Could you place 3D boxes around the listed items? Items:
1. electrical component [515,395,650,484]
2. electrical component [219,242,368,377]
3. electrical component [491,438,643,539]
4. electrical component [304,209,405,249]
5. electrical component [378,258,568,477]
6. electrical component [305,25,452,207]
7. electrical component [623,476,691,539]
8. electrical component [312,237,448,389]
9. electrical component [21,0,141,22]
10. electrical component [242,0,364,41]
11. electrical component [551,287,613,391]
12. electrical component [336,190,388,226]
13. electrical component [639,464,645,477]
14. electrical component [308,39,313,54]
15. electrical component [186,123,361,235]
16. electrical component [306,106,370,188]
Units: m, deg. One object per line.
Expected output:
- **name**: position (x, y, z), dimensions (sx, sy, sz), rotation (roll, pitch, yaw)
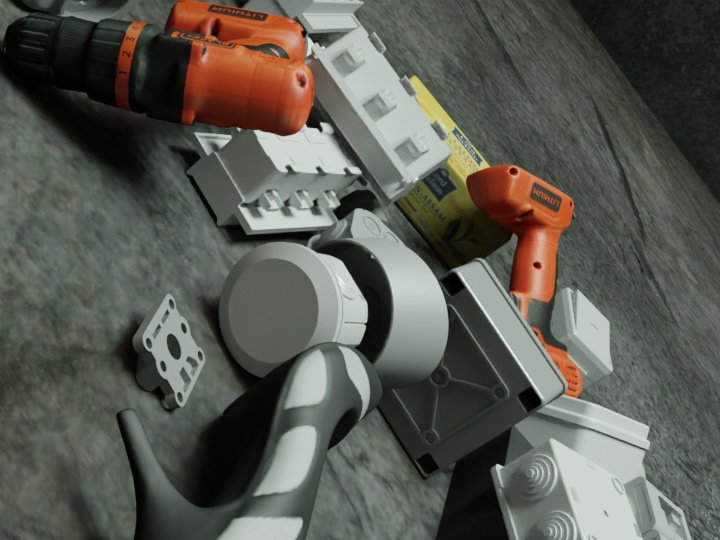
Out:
- **electrical component**: position (0.168, 0.132, 0.838), dimensions (0.113, 0.078, 0.057), rotation (25, 81, -49)
- **electrical component**: position (-0.039, 0.025, 0.640), dimensions (0.080, 0.080, 0.051), rotation (61, 21, 17)
- **electrical component**: position (0.135, 0.162, 0.670), dimensions (0.100, 0.048, 0.099), rotation (33, 31, -37)
- **electrical component**: position (0.000, 0.000, 0.774), dimensions (0.080, 0.051, 0.080), rotation (40, 27, -25)
- **electrical component**: position (0.064, 0.066, 0.731), dimensions (0.108, 0.109, 0.056), rotation (57, 27, 9)
- **electrical component**: position (0.012, -0.117, 0.811), dimensions (0.121, 0.063, 0.078), rotation (55, -3, 3)
- **electrical component**: position (0.188, 0.229, 0.751), dimensions (0.062, 0.089, 0.150), rotation (41, 27, -25)
- **electrical component**: position (0.002, 0.028, 0.690), dimensions (0.064, 0.099, 0.099), rotation (5, 52, -50)
- **electrical component**: position (-0.186, -0.199, 0.710), dimensions (0.059, 0.054, 0.095), rotation (58, 25, 12)
- **electrical component**: position (-0.053, -0.244, 0.992), dimensions (0.078, 0.063, 0.121), rotation (54, 24, 2)
- **electrical component**: position (0.201, 0.071, 1.021), dimensions (0.062, 0.061, 0.096), rotation (43, 26, -20)
- **electrical component**: position (0.007, -0.031, 0.849), dimensions (0.035, 0.035, 0.061), rotation (8, 52, -57)
- **electrical component**: position (0.225, 0.214, 0.883), dimensions (0.138, 0.052, 0.074), rotation (58, 25, 12)
- **electrical component**: position (-0.068, -0.185, 0.912), dimensions (0.062, 0.043, 0.043), rotation (13, 46, -53)
- **electrical component**: position (-0.055, -0.068, 0.755), dimensions (0.078, 0.063, 0.121), rotation (58, 25, 12)
- **electrical component**: position (-0.017, -0.093, 0.867), dimensions (0.079, 0.044, 0.077), rotation (44, 21, 20)
